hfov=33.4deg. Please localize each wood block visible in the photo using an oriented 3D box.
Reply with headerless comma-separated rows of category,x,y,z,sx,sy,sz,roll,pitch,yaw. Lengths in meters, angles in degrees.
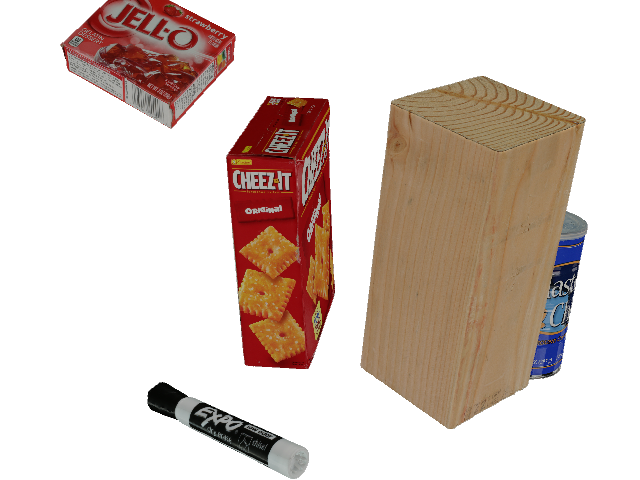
wood block,0.097,0.008,0.713,0.090,0.206,0.091,-20,38,-37

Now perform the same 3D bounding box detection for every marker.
marker,-0.058,0.109,0.626,0.121,0.020,0.020,17,10,37

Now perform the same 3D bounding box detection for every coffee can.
coffee can,0.184,0.044,0.990,0.103,0.140,0.103,6,17,-2

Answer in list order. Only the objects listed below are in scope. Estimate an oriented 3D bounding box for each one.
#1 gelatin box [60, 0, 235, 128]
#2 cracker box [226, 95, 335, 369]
gelatin box,-0.113,-0.125,0.703,0.089,0.073,0.030,30,-30,13
cracker box,-0.031,-0.011,1.015,0.072,0.214,0.164,3,26,9
